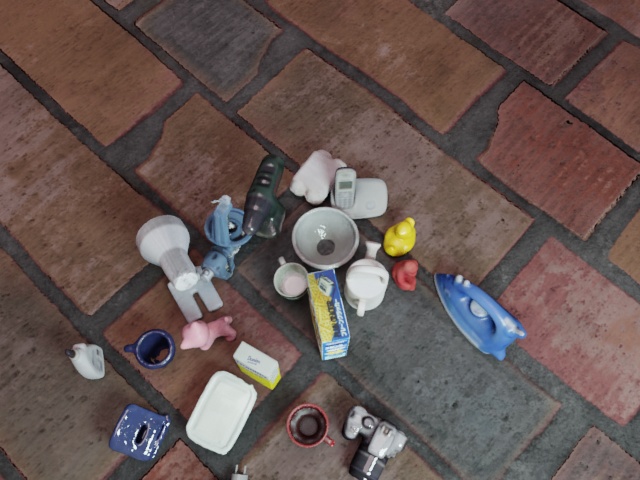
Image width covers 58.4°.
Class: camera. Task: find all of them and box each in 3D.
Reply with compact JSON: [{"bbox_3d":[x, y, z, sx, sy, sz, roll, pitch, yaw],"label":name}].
[{"bbox_3d":[0.105,0.457,1.260,0.143,0.101,0.137,27,72,10],"label":"camera"}]

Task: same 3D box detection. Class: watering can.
[{"bbox_3d":[0.109,0.088,1.350,0.101,0.194,0.173,-10,69,-4],"label":"watering can"}]

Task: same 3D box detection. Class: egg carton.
[{"bbox_3d":[-0.005,-0.166,1.514,0.107,0.069,0.150,33,73,12],"label":"egg carton"}]

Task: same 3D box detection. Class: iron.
[{"bbox_3d":[0.373,0.154,1.354,0.119,0.141,0.258,-41,74,-14],"label":"iron"}]

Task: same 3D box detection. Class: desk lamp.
[{"bbox_3d":[-0.327,0.067,1.347,0.118,0.213,0.203,-31,72,-11],"label":"desk lamp"}]

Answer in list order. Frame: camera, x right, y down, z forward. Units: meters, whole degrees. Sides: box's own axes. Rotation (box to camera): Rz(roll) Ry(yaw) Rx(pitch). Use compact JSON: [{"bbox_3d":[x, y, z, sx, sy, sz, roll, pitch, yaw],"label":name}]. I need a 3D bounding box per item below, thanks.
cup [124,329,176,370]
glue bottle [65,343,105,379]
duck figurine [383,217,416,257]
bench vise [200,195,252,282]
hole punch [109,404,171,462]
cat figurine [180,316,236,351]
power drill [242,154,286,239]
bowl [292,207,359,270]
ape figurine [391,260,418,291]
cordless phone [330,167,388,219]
[{"bbox_3d":[-0.388,0.262,1.336,0.117,0.095,0.091,0,69,0],"label":"cup"},{"bbox_3d":[-0.535,0.266,1.292,0.037,0.173,0.078,-11,69,-4],"label":"glue bottle"},{"bbox_3d":[0.205,-0.012,1.447,0.077,0.086,0.105,34,73,12],"label":"duck figurine"},{"bbox_3d":[-0.224,-0.004,1.371,0.121,0.220,0.207,4,69,2],"label":"bench vise"},{"bbox_3d":[-0.398,0.428,1.275,0.101,0.091,0.109,19,70,7],"label":"hole punch"},{"bbox_3d":[-0.267,0.213,1.343,0.128,0.118,0.067,-23,71,-8],"label":"cat figurine"},{"bbox_3d":[-0.134,-0.084,1.408,0.075,0.208,0.230,11,69,4],"label":"power drill"},{"bbox_3d":[0.013,0.005,1.446,0.167,0.075,0.167,0,69,0],"label":"bowl"},{"bbox_3d":[0.216,0.078,1.409,0.076,0.092,0.078,39,74,14],"label":"ape figurine"},{"bbox_3d":[0.099,-0.127,1.437,0.147,0.185,0.094,-7,69,-2],"label":"cordless phone"}]
